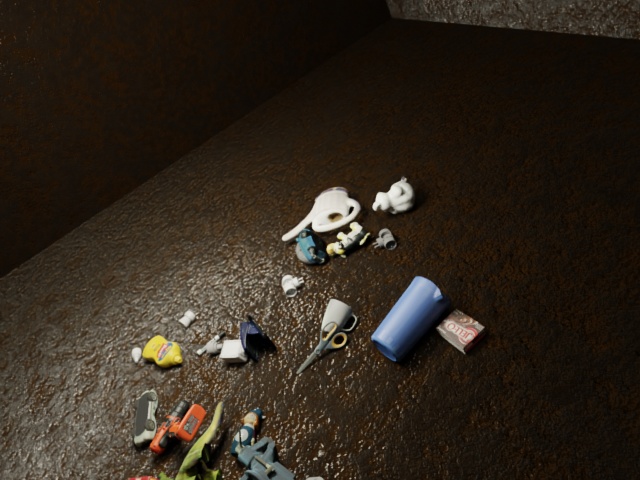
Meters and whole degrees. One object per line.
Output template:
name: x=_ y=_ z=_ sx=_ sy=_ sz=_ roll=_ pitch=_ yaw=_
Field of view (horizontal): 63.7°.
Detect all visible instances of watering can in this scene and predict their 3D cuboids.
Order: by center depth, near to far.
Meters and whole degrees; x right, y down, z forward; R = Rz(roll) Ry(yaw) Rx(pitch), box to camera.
watering can: x=0.007 y=-0.108 z=2.143 sx=0.346 sy=0.102 sz=0.230 roll=-16 pitch=36 yaw=18

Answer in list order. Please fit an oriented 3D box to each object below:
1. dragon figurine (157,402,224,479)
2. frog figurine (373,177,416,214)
dragon figurine: x=-0.395 y=0.675 z=1.460 sx=0.241 sy=0.120 sz=0.420 roll=-23 pitch=34 yaw=22
frog figurine: x=0.287 y=-0.155 z=1.982 sx=0.161 sy=0.124 sz=0.134 roll=-27 pitch=-30 yaw=-30
